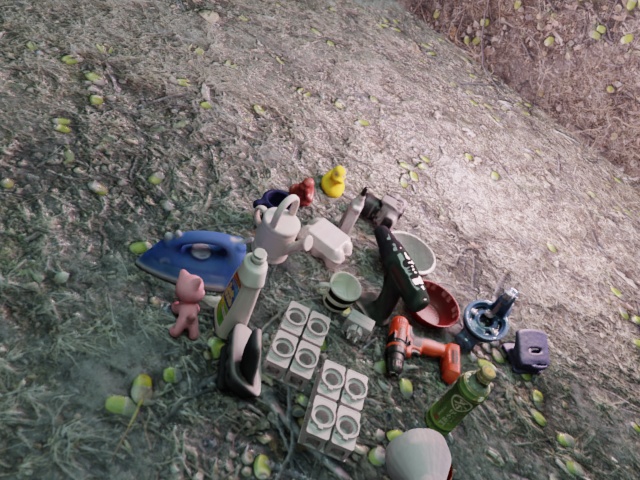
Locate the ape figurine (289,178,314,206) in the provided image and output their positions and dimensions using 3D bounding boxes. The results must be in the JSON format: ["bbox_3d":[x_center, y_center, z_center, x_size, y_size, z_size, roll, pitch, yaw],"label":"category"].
[{"bbox_3d":[-0.046,-0.145,1.673,0.076,0.092,0.077,-16,56,-40],"label":"ape figurine"}]

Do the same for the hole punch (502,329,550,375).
[{"bbox_3d":[0.568,0.302,1.546,0.109,0.091,0.101,7,44,-23],"label":"hole punch"}]

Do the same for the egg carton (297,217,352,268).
[{"bbox_3d":[0.014,0.006,1.565,0.150,0.069,0.107,37,41,10],"label":"egg carton"}]

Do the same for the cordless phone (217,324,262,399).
[{"bbox_3d":[-0.141,0.219,1.162,0.094,0.185,0.147,11,43,-19],"label":"cordless phone"}]

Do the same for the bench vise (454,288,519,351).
[{"bbox_3d":[0.457,0.180,1.513,0.121,0.219,0.208,35,40,8],"label":"bench vise"}]

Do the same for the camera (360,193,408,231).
[{"bbox_3d":[0.187,-0.103,1.753,0.137,0.100,0.143,31,40,4],"label":"camera"}]

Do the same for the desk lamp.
[{"bbox_3d":[0.166,0.479,1.038,0.118,0.213,0.203,16,41,-14],"label":"desk lamp"}]

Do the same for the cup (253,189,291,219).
[{"bbox_3d":[-0.134,-0.075,1.547,0.118,0.095,0.091,-4,49,-32],"label":"cup"}]

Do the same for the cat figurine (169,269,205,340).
[{"bbox_3d":[-0.280,0.131,1.230,0.067,0.117,0.127,8,44,-22],"label":"cat figurine"}]

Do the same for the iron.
[{"bbox_3d":[-0.282,0.027,1.320,0.259,0.141,0.118,8,44,-22],"label":"iron"}]

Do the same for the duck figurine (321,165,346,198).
[{"bbox_3d":[0.051,-0.195,1.784,0.078,0.086,0.104,13,42,-16],"label":"duck figurine"}]

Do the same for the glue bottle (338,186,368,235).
[{"bbox_3d":[0.097,-0.085,1.627,0.037,0.173,0.078,22,40,-7],"label":"glue bottle"}]

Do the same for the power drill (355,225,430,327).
[{"bbox_3d":[0.170,0.108,1.437,0.076,0.208,0.229,-13,54,-38],"label":"power drill"}]

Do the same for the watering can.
[{"bbox_3d":[-0.094,-0.033,1.448,0.173,0.194,0.101,26,40,-2],"label":"watering can"}]

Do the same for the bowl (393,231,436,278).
[{"bbox_3d":[0.241,0.056,1.635,0.168,0.074,0.167,16,41,-14],"label":"bowl"}]
